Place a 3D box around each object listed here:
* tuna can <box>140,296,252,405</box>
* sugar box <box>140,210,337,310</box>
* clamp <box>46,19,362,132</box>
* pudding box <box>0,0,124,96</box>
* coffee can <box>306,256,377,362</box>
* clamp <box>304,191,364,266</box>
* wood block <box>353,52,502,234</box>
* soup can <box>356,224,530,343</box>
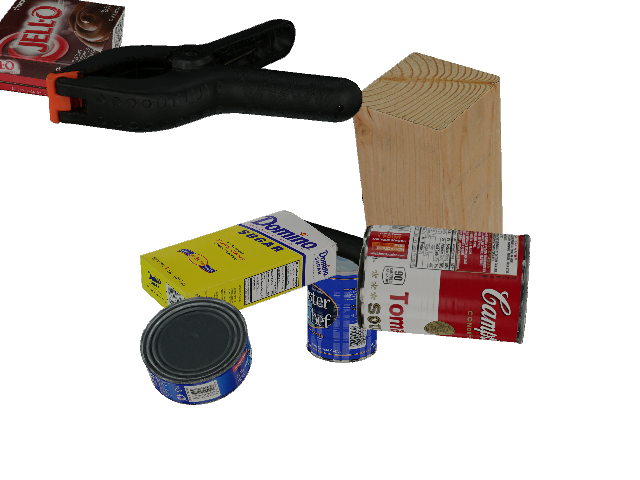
[{"bbox_3d":[-0.098,0.088,0.849,0.086,0.086,0.034,0,-43,9],"label":"tuna can"},{"bbox_3d":[-0.080,0.024,1.062,0.175,0.048,0.093,-22,37,-31],"label":"sugar box"},{"bbox_3d":[-0.071,-0.097,0.620,0.171,0.039,0.120,-3,26,-13],"label":"clamp"},{"bbox_3d":[-0.215,-0.158,0.866,0.090,0.039,0.113,9,35,0],"label":"pudding box"},{"bbox_3d":[0.031,0.088,1.513,0.103,0.140,0.103,0,21,0],"label":"coffee can"},{"bbox_3d":[0.061,0.014,1.223,0.164,0.036,0.210,-18,50,-37],"label":"clamp"},{"bbox_3d":[0.097,-0.044,0.921,0.091,0.206,0.090,24,50,34],"label":"wood block"},{"bbox_3d":[0.077,0.026,0.668,0.102,0.068,0.068,4,1,9],"label":"soup can"}]
